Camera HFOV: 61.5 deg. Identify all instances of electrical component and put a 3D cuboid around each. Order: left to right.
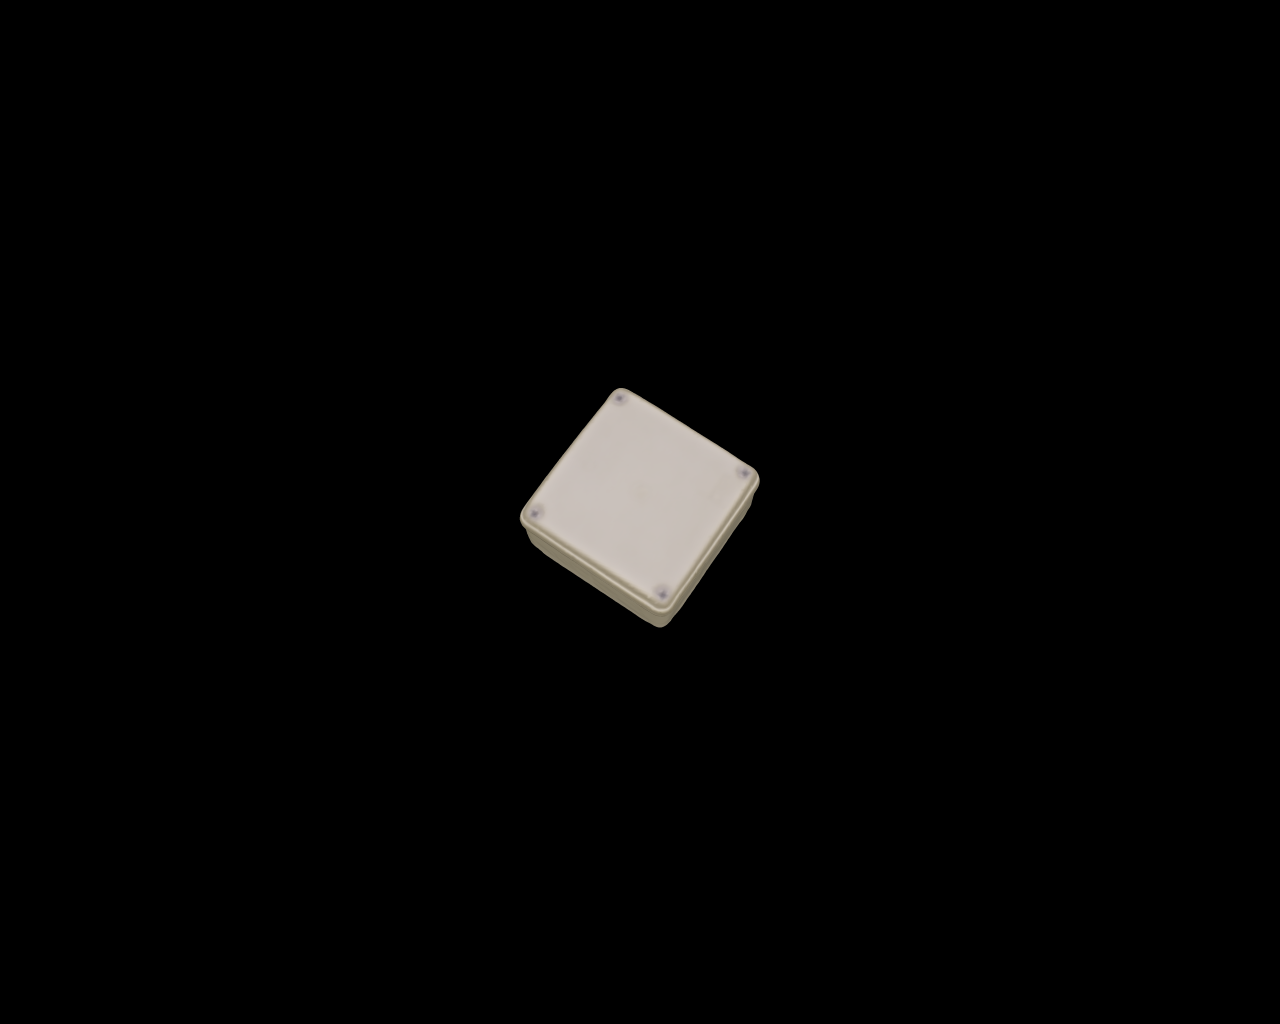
[{"bbox_3d":[0.001,-0.003,0.650,0.109,0.109,0.056,33,-16,11],"label":"electrical component"}]
